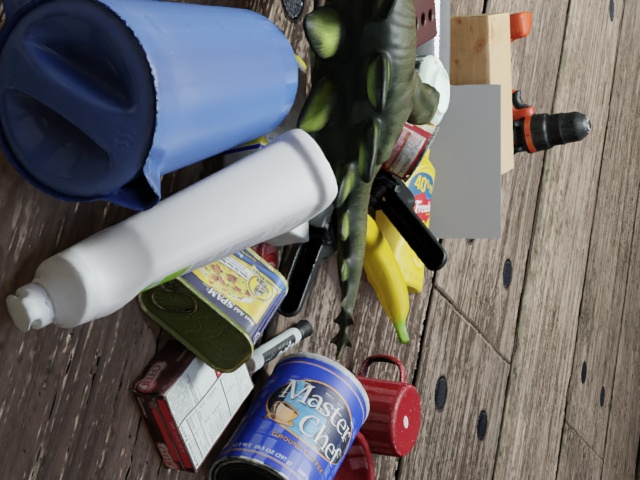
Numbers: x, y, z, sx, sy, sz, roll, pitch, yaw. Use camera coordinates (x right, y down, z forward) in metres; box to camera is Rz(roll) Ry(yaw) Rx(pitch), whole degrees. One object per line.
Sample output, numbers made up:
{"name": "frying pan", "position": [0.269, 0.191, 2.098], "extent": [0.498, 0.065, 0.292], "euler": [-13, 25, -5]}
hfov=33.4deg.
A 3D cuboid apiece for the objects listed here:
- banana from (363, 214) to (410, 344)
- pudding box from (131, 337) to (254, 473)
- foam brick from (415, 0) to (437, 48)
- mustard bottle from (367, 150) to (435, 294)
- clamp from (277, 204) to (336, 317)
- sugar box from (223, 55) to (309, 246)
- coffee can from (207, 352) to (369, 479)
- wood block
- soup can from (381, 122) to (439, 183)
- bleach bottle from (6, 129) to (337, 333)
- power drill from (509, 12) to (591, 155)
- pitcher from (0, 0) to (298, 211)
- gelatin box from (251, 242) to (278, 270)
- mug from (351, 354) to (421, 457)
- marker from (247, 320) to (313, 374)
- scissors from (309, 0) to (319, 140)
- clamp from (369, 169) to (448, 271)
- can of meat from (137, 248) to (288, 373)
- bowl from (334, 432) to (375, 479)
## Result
{"name": "banana", "position": [0.063, 0.024, 1.140], "extent": [0.070, 0.037, 0.197], "euler": [-111, 174, -51]}
{"name": "pudding box", "position": [-0.105, 0.126, 0.903], "extent": [0.113, 0.039, 0.090], "euler": [-52, 138, -45]}
{"name": "foam brick", "position": [0.088, -0.236, 1.144], "extent": [0.078, 0.051, 0.053], "euler": [-40, 128, -54]}
{"name": "mustard bottle", "position": [0.100, -0.037, 1.257], "extent": [0.096, 0.058, 0.191], "euler": [25, 70, -60]}
{"name": "clamp", "position": [-0.007, 0.001, 1.079], "extent": [0.171, 0.039, 0.120], "euler": [-33, 134, -60]}
{"name": "sugar box", "position": [-0.048, -0.090, 0.955], "extent": [0.093, 0.048, 0.176], "euler": [29, 59, -59]}
{"name": "coffee can", "position": [-0.027, 0.188, 0.989], "extent": [0.140, 0.103, 0.103], "euler": [-55, 139, -45]}
{"name": "wood block", "position": [0.196, -0.188, 1.393], "extent": [0.090, 0.090, 0.206], "euler": [-26, 115, -59]}
{"name": "soup can", "position": [0.063, -0.114, 1.112], "extent": [0.068, 0.102, 0.068], "euler": [-60, -178, 3]}
{"name": "bleach bottle", "position": [-0.108, -0.001, 0.778], "extent": [0.250, 0.103, 0.068], "euler": [-28, 86, -36]}
{"name": "power drill", "position": [0.262, -0.208, 1.439], "extent": [0.057, 0.185, 0.187], "euler": [-20, 101, -63]}
{"name": "pitcher", "position": [-0.117, -0.121, 0.774], "extent": [0.242, 0.145, 0.149], "euler": [-27, 129, -63]}
{"name": "gelatin box", "position": [-0.070, 0.034, 0.969], "extent": [0.089, 0.030, 0.073], "euler": [-21, 111, -60]}
{"name": "mug", "position": [0.063, 0.184, 1.185], "extent": [0.093, 0.082, 0.117], "euler": [46, 54, -55]}
{"name": "marker", "position": [-0.040, 0.103, 1.045], "extent": [0.120, 0.020, 0.020], "euler": [-26, 116, -59]}
{"name": "scissors", "position": [-0.003, -0.157, 1.009], "extent": [0.202, 0.016, 0.096], "euler": [84, 9, -68]}
{"name": "clamp", "position": [0.056, -0.058, 1.126], "extent": [0.164, 0.036, 0.210], "euler": [37, 16, -17]}
{"name": "can of meat", "position": [-0.085, 0.044, 0.875], "extent": [0.102, 0.058, 0.083], "euler": [40, 42, -7]}
{"name": "bowl", "position": [-0.001, 0.271, 1.100], "extent": [0.161, 0.055, 0.162], "euler": [-12, 103, -62]}
